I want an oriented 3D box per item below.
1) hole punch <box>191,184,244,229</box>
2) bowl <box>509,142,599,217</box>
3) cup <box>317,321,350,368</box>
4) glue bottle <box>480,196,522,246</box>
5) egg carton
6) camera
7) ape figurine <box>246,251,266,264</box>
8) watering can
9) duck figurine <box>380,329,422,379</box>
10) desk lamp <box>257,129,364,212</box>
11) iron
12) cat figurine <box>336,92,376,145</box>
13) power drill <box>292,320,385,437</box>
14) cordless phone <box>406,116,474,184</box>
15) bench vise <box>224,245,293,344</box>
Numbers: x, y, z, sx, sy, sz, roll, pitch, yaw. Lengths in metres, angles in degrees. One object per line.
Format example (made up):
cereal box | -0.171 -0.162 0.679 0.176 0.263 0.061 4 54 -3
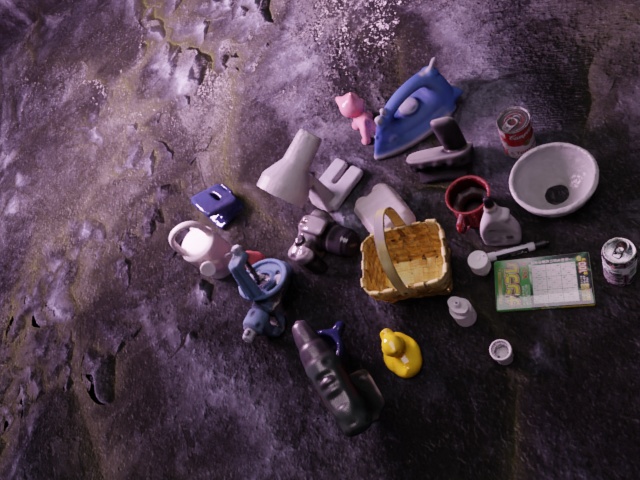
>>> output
hole punch | -0.278 -0.103 1.545 0.101 0.091 0.108 -49 53 -3
bowl | 0.473 -0.109 1.156 0.167 0.075 0.167 -13 59 22
cup | 0.029 0.231 1.197 0.091 0.095 0.118 24 77 35
glue bottle | 0.345 -0.040 1.125 0.078 0.174 0.037 -3 63 27
egg carton | 0.148 -0.058 1.306 0.107 0.070 0.150 -38 53 5
camera | 0.012 0.005 1.325 0.136 0.101 0.143 18 74 34
ape figurine | -0.176 0.054 1.405 0.076 0.092 0.077 -29 54 11
watering can | -0.290 0.019 1.421 0.172 0.195 0.101 31 82 37
duck figurine | 0.154 0.221 1.141 0.077 0.086 0.104 -36 53 7
desk lamp | -0.027 -0.152 1.360 0.117 0.214 0.203 32 82 37
iron | 0.207 -0.313 1.367 0.258 0.142 0.118 -42 53 2
cat figurine | 0.095 -0.321 1.446 0.067 0.118 0.127 -36 53 7
power drill | 0.040 0.273 1.097 0.075 0.209 0.229 -37 53 6
cordless phone | 0.252 -0.211 1.260 0.147 0.186 0.094 -10 60 23
bench vise | -0.135 0.114 1.270 0.121 0.220 0.207 -16 58 20
